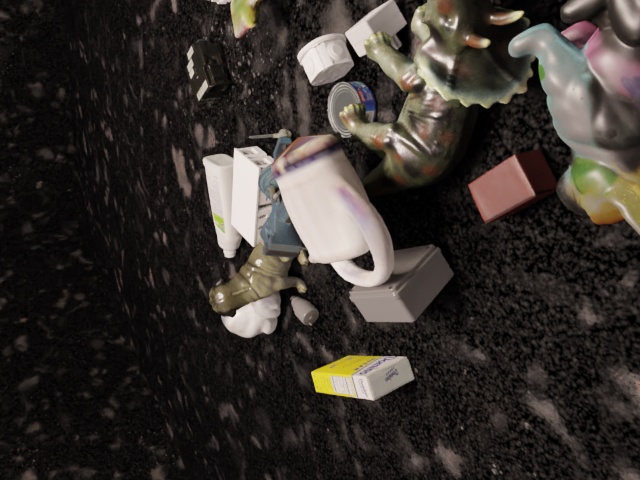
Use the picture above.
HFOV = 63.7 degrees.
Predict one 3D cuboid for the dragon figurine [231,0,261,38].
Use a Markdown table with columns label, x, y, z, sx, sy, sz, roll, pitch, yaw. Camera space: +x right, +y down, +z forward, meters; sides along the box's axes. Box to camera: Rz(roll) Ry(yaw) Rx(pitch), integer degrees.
| label | x | y | z | sx | sy | sz | roll | pitch | yaw |
| --- | --- | --- | --- | --- | --- | --- | --- | --- | --- |
| dragon figurine | -0.100 | -0.527 | 0.811 | 0.245 | 0.123 | 0.402 | 31 | 127 | 37 |

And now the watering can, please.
| label | x | y | z | sx | sy | sz | roll | pitch | yaw |
| --- | --- | --- | --- | --- | --- | --- | --- | --- | --- |
| watering can | 0.002 | -0.038 | 0.752 | 0.223 | 0.105 | 0.347 | 65 | 164 | -8 |

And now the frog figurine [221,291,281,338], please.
| label | x | y | z | sx | sy | sz | roll | pitch | yaw |
| --- | --- | --- | --- | --- | --- | --- | --- | --- | --- |
| frog figurine | -0.144 | 0.163 | 1.172 | 0.159 | 0.125 | 0.135 | -5 | 131 | 48 |
